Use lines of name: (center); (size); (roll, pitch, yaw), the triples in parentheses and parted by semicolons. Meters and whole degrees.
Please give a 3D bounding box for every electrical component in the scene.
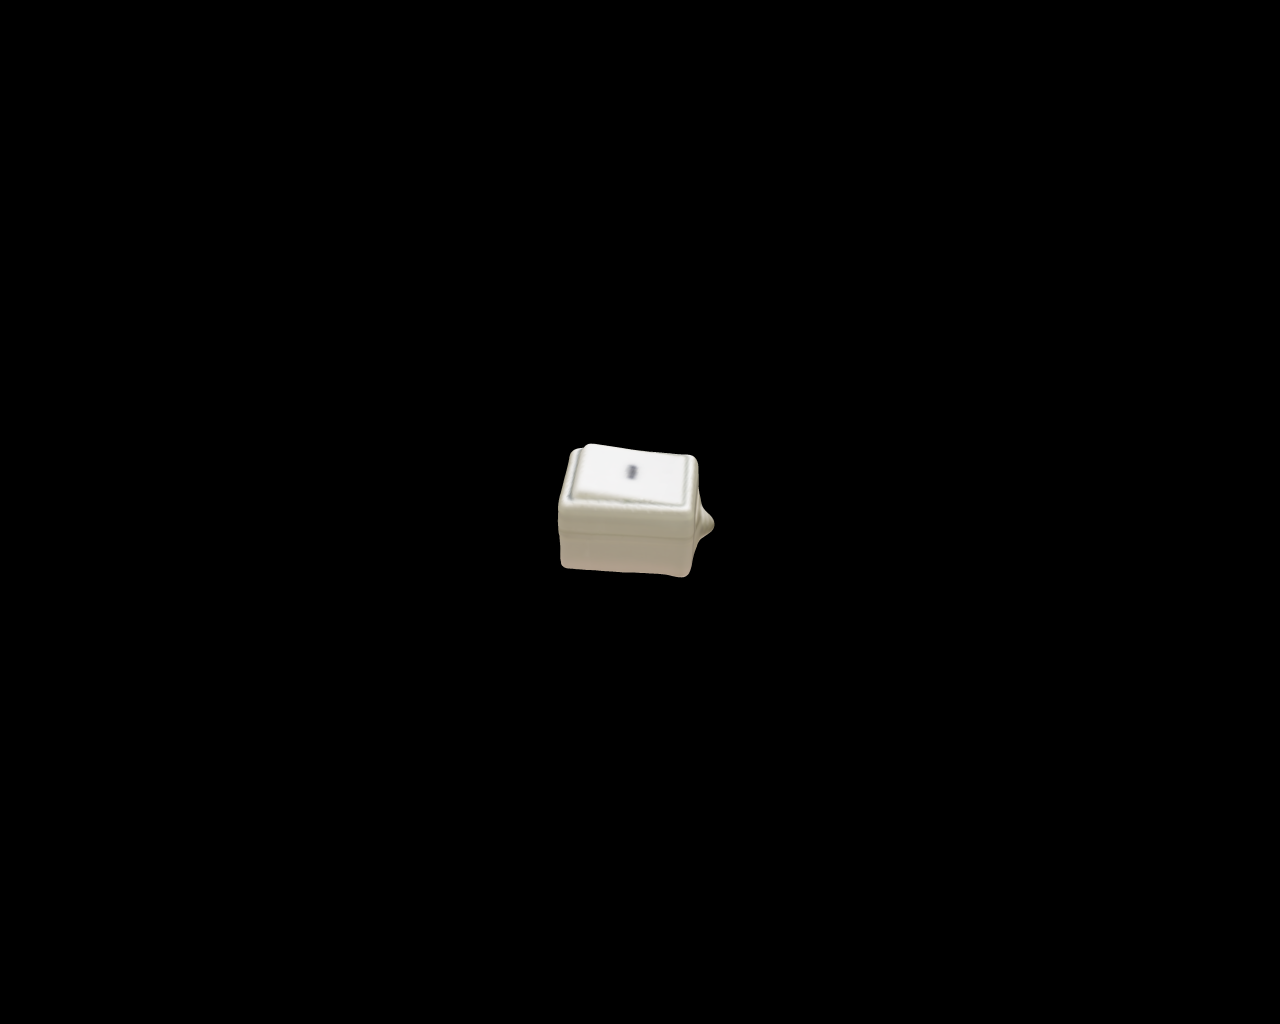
electrical component: (0.001, -0.003, 0.650); (0.096, 0.061, 0.062); (4, 40, 4)
